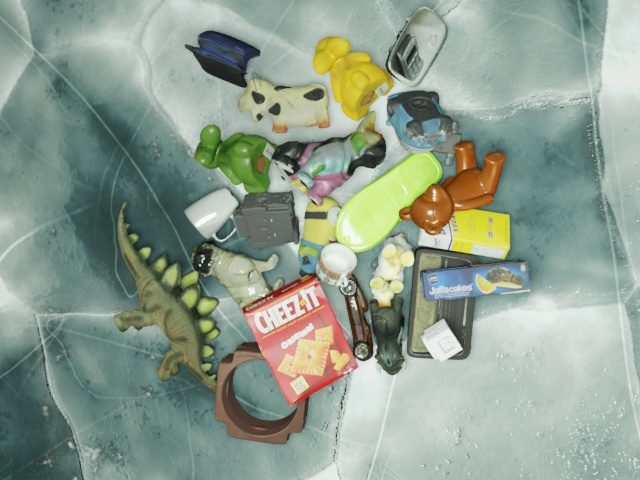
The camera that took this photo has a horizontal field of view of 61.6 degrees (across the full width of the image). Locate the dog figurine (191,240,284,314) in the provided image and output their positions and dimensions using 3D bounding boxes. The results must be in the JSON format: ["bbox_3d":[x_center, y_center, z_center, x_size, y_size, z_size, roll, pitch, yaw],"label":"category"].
[{"bbox_3d":[-0.190,0.094,1.187,0.191,0.121,0.172,9,109,29],"label":"dog figurine"}]

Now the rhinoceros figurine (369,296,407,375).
[{"bbox_3d":[0.144,0.201,1.107,0.073,0.112,0.190,-6,131,5],"label":"rhinoceros figurine"}]

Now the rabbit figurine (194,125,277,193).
[{"bbox_3d":[-0.199,-0.171,1.132,0.170,0.159,0.121,11,88,26],"label":"rabbit figurine"}]

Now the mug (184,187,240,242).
[{"bbox_3d":[-0.223,-0.057,1.175,0.107,0.081,0.109,-41,85,0],"label":"mug"}]

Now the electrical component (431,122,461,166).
[{"bbox_3d":[0.261,-0.203,1.128,0.063,0.021,0.094,8,96,7],"label":"electrical component"}]

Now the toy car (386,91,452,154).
[{"bbox_3d":[0.200,-0.229,1.090,0.109,0.102,0.162,-14,49,-9],"label":"toy car"}]

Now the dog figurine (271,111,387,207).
[{"bbox_3d":[0.030,-0.183,1.116,0.219,0.108,0.192,-41,51,-11],"label":"dog figurine"}]

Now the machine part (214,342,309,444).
[{"bbox_3d":[-0.124,0.335,1.191,0.202,0.087,0.200,6,95,8],"label":"machine part"}]

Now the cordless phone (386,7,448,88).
[{"bbox_3d":[0.184,-0.388,1.042,0.089,0.184,0.146,32,98,8],"label":"cordless phone"}]

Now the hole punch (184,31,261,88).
[{"bbox_3d":[-0.195,-0.392,1.129,0.142,0.116,0.092,27,89,4],"label":"hole punch"}]

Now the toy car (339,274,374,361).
[{"bbox_3d":[0.079,0.159,1.148,0.053,0.089,0.202,-11,92,8],"label":"toy car"}]

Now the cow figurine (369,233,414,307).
[{"bbox_3d":[0.144,0.070,1.140,0.068,0.098,0.167,17,115,-1],"label":"cow figurine"}]

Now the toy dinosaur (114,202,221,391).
[{"bbox_3d":[-0.345,0.146,1.199,0.198,0.105,0.471,-35,99,1],"label":"toy dinosaur"}]

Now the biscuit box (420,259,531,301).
[{"bbox_3d":[0.301,0.079,1.055,0.203,0.063,0.059,-7,92,5],"label":"biscuit box"}]

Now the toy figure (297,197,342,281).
[{"bbox_3d":[-0.004,-0.003,1.150,0.089,0.082,0.180,19,99,3],"label":"toy figure"}]

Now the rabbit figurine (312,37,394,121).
[{"bbox_3d":[0.044,-0.346,1.094,0.122,0.162,0.173,-42,71,21],"label":"rabbit figurine"}]

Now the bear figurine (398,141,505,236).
[{"bbox_3d":[0.256,-0.099,1.061,0.196,0.120,0.131,-22,125,-23],"label":"bear figurine"}]

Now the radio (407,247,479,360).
[{"bbox_3d":[0.256,0.133,1.130,0.131,0.073,0.229,5,96,7],"label":"radio"}]

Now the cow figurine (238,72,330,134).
[{"bbox_3d":[-0.078,-0.290,1.134,0.195,0.085,0.127,-3,94,6],"label":"cow figurine"}]

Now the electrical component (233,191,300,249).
[{"bbox_3d":[-0.115,-0.042,1.147,0.134,0.058,0.114,-5,129,7],"label":"electrical component"}]
